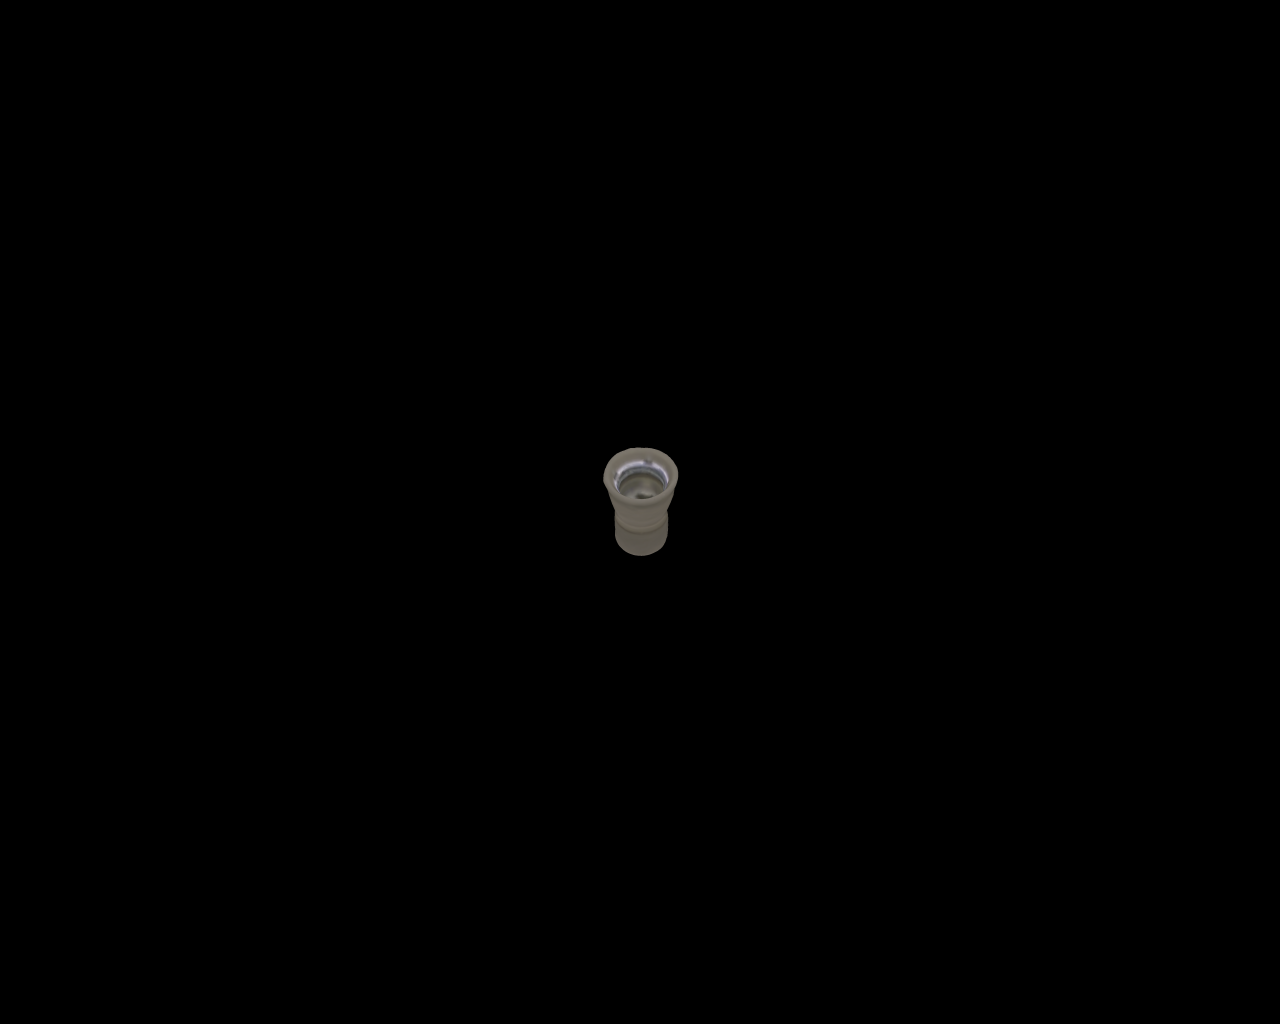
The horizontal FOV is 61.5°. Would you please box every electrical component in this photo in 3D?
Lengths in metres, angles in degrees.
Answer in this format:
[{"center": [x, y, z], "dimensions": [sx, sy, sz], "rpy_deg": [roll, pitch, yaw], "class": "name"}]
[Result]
[{"center": [0.001, -0.003, 0.650], "dimensions": [0.044, 0.044, 0.065], "rpy_deg": [0, -39, 0], "class": "electrical component"}]
